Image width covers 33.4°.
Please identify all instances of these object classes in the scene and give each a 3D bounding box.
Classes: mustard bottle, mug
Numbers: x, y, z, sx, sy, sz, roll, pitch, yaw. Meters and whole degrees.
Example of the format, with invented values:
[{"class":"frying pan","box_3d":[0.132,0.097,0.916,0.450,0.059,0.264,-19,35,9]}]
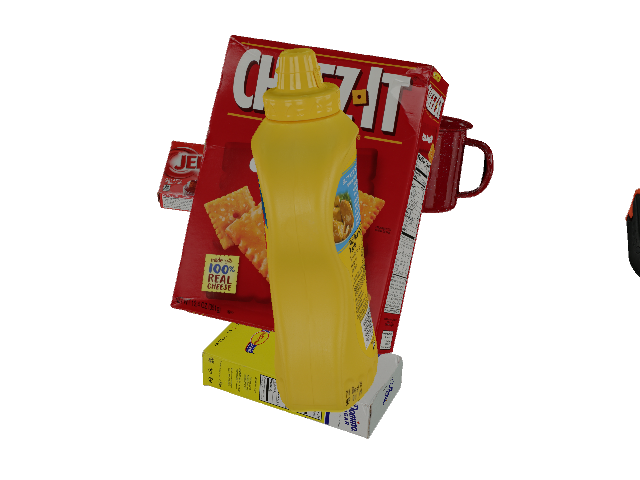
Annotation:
[{"class":"mustard bottle","box_3d":[-0.003,-0.009,0.587,0.058,0.192,0.096,-1,20,12]},{"class":"mug","box_3d":[0.103,-0.072,0.997,0.117,0.081,0.093,9,15,14]}]

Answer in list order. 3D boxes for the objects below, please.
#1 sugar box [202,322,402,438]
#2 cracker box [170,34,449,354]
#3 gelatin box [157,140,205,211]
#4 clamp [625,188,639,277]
[{"class":"sugar box","box_3d":[-0.017,0.126,1.034,0.176,0.048,0.093,12,30,19]},{"class":"cracker box","box_3d":[-0.008,-0.035,0.804,0.164,0.214,0.072,12,-2,16]},{"class":"gelatin box","box_3d":[-0.118,-0.064,1.108,0.089,0.073,0.030,8,-37,2]},{"class":"clamp","box_3d":[0.267,0.028,0.695,0.120,0.039,0.171,-3,45,-20]}]
